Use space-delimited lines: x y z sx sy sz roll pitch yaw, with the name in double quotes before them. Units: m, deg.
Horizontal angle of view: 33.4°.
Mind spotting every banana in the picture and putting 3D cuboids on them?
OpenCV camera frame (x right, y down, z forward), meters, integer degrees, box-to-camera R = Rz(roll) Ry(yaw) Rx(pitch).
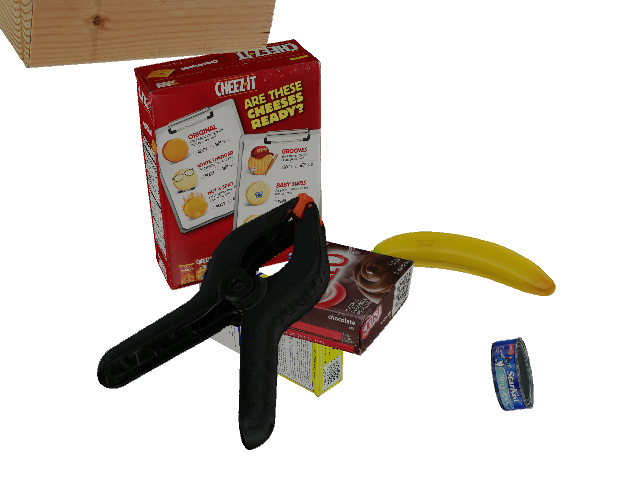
"banana" 0.140 0.022 1.088 0.198 0.037 0.069 6 43 12

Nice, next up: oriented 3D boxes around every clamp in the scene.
"clamp" -0.040 0.045 0.639 0.120 0.171 0.039 29 -24 28

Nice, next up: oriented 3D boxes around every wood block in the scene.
"wood block" -0.145 -0.204 0.853 0.205 0.091 0.090 -10 43 -31

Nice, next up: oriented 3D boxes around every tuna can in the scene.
"tuna can" 0.231 0.161 1.284 0.034 0.086 0.086 -10 -3 19

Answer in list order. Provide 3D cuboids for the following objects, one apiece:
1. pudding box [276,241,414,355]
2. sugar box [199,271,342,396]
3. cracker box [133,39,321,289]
"pudding box" 0.013 0.042 0.842 0.090 0.039 0.113 14 25 21
"sugar box" -0.055 0.088 1.141 0.176 0.093 0.048 26 39 36
"cracker box" -0.084 -0.073 1.029 0.164 0.214 0.072 -14 35 -19
